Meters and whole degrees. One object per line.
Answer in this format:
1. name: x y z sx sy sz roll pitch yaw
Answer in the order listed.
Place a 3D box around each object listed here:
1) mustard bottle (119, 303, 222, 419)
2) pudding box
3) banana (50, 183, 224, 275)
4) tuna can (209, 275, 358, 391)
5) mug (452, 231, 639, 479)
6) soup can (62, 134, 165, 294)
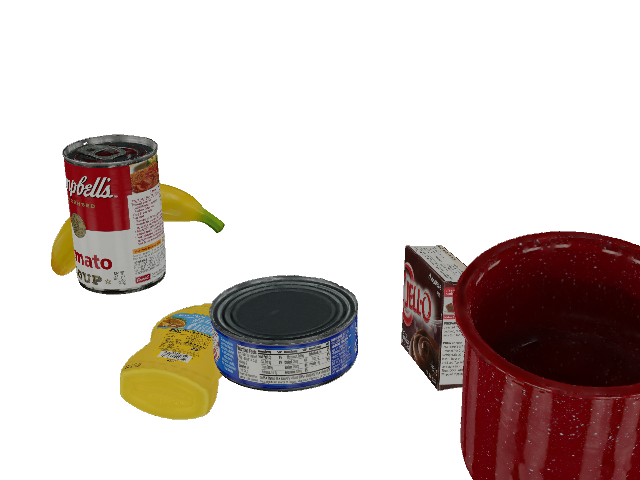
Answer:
1. mustard bottle: -0.139 0.117 1.143 0.096 0.058 0.191 9 24 8
2. pudding box: 0.097 0.060 0.867 0.039 0.090 0.113 -3 14 -13
3. banana: -0.186 -0.014 0.987 0.198 0.069 0.037 -13 17 28
4. tuna can: -0.020 0.053 0.618 0.086 0.034 0.086 -2 23 1
5. mug: 0.108 0.057 0.409 0.117 0.081 0.093 8 38 13
6. soup can: -0.150 -0.020 0.785 0.068 0.102 0.068 -1 23 0
